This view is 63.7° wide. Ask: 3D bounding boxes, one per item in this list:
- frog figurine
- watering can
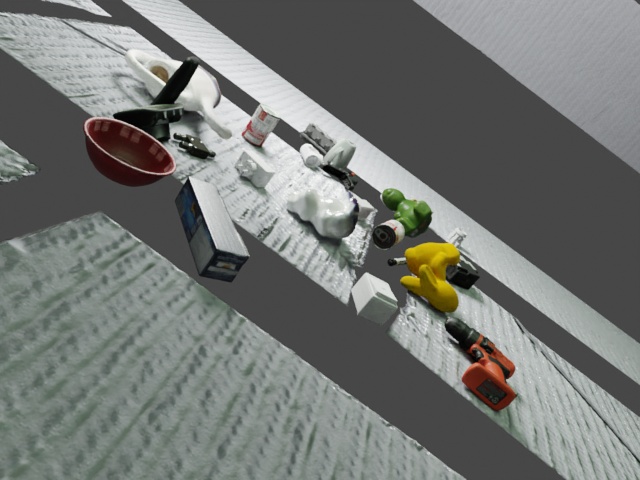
[{"bbox_3d":[0.004,-0.060,1.198,0.159,0.120,0.141,-4,40,-6],"label":"frog figurine"},{"bbox_3d":[-0.315,-0.353,1.260,0.349,0.102,0.227,39,21,6],"label":"watering can"}]
